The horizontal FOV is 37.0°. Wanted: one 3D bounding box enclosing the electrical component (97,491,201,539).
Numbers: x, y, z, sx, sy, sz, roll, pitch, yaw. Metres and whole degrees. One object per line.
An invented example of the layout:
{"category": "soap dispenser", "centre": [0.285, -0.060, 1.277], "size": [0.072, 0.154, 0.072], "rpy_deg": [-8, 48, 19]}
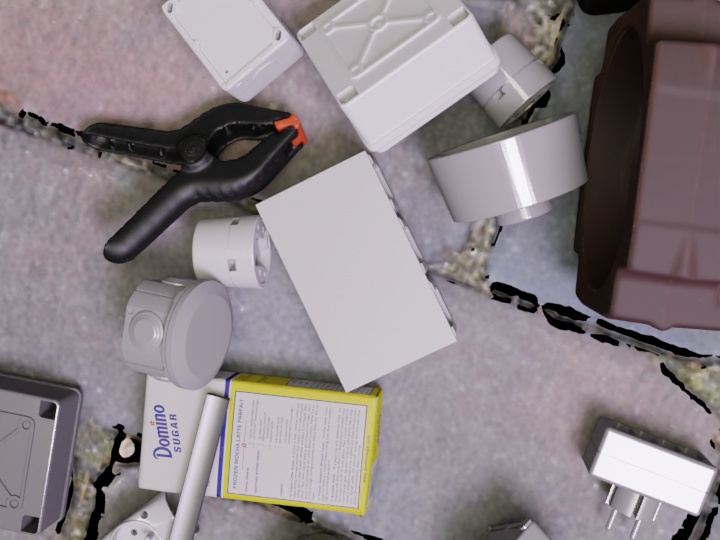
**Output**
{"category": "electrical component", "centre": [-0.156, 0.222, 0.829], "size": [0.077, 0.044, 0.079], "rpy_deg": [-37, 89, 6]}

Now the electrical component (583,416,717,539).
{"category": "electrical component", "centre": [0.204, 0.160, 0.788], "size": [0.083, 0.047, 0.075], "rpy_deg": [21, 95, 4]}

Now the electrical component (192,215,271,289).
{"category": "electrical component", "centre": [-0.096, -0.013, 0.804], "size": [0.047, 0.055, 0.055], "rpy_deg": [0, 93, 9]}

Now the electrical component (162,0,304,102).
{"category": "electrical component", "centre": [-0.095, -0.180, 0.793], "size": [0.062, 0.061, 0.096], "rpy_deg": [-39, 82, 7]}

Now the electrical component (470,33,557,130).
{"category": "electrical component", "centre": [0.106, -0.137, 0.777], "size": [0.055, 0.055, 0.047], "rpy_deg": [-42, 85, 7]}

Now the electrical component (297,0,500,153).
{"category": "electrical component", "centre": [0.025, -0.154, 0.754], "size": [0.109, 0.056, 0.108], "rpy_deg": [-34, 45, 7]}

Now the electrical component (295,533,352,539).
{"category": "electrical component", "centre": [-0.030, 0.240, 0.814], "size": [0.080, 0.051, 0.080], "rpy_deg": [0, 94, 6]}

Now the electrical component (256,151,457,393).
{"category": "electrical component", "centre": [0.000, 0.000, 0.791], "size": [0.089, 0.062, 0.150], "rpy_deg": [-26, 91, 7]}

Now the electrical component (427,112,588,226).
{"category": "electrical component", "centre": [0.108, -0.066, 0.756], "size": [0.108, 0.108, 0.060], "rpy_deg": [-18, 98, 7]}

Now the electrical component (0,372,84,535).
{"category": "electrical component", "centre": [-0.280, 0.137, 0.830], "size": [0.109, 0.056, 0.108], "rpy_deg": [10, 94, 5]}

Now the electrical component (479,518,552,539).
{"category": "electrical component", "centre": [0.108, 0.227, 0.782], "size": [0.061, 0.096, 0.062], "rpy_deg": [47, 67, 1]}

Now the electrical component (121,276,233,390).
{"category": "electrical component", "centre": [-0.131, 0.044, 0.779], "size": [0.051, 0.080, 0.080], "rpy_deg": [10, 95, 24]}
